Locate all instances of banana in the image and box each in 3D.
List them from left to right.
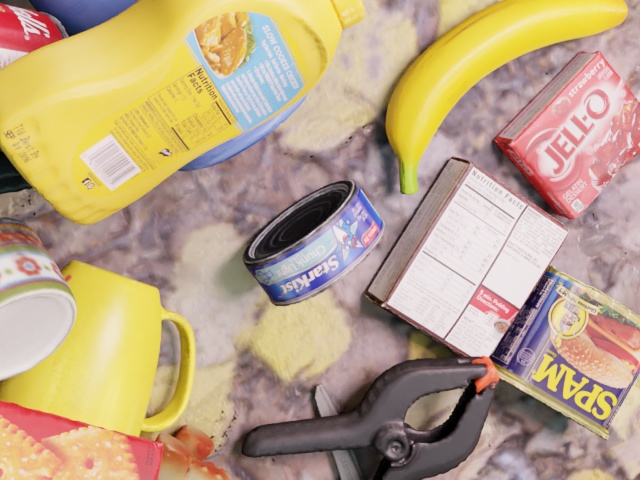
[{"bbox_3d":[0.111,-0.116,0.690,0.197,0.037,0.069,-38,124,-5],"label":"banana"}]

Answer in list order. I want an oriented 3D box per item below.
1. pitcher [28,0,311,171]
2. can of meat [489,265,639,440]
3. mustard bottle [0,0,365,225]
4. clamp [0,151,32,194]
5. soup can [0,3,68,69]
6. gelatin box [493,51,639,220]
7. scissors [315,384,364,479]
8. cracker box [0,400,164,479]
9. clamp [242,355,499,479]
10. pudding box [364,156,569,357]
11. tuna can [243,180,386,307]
[{"bbox_3d":[-0.098,-0.160,0.561,0.145,0.149,0.242,-33,114,6],"label":"pitcher"},{"bbox_3d":[0.172,0.075,0.731,0.102,0.057,0.084,31,88,-19],"label":"can of meat"},{"bbox_3d":[-0.053,-0.084,0.498,0.191,0.058,0.096,-30,148,1],"label":"mustard bottle"},{"bbox_3d":[-0.242,-0.013,0.496,0.210,0.036,0.164,30,63,-7],"label":"clamp"},{"bbox_3d":[-0.180,-0.085,0.512,0.102,0.069,0.068,2,101,-50],"label":"soup can"},{"bbox_3d":[0.173,-0.070,0.717,0.089,0.030,0.073,-45,108,-4],"label":"gelatin box"},{"bbox_3d":[0.018,0.202,0.731,0.096,0.016,0.201,-36,105,-5],"label":"scissors"},{"bbox_3d":[-0.213,0.139,0.578,0.213,0.164,0.072,19,51,-16],"label":"cracker box"},{"bbox_3d":[0.048,0.141,0.697,0.171,0.039,0.120,-28,106,7],"label":"clamp"},{"bbox_3d":[0.098,0.015,0.708,0.090,0.039,0.113,33,89,-18],"label":"pudding box"},{"bbox_3d":[-0.004,0.001,0.651,0.086,0.086,0.033,-37,106,-7],"label":"tuna can"}]
